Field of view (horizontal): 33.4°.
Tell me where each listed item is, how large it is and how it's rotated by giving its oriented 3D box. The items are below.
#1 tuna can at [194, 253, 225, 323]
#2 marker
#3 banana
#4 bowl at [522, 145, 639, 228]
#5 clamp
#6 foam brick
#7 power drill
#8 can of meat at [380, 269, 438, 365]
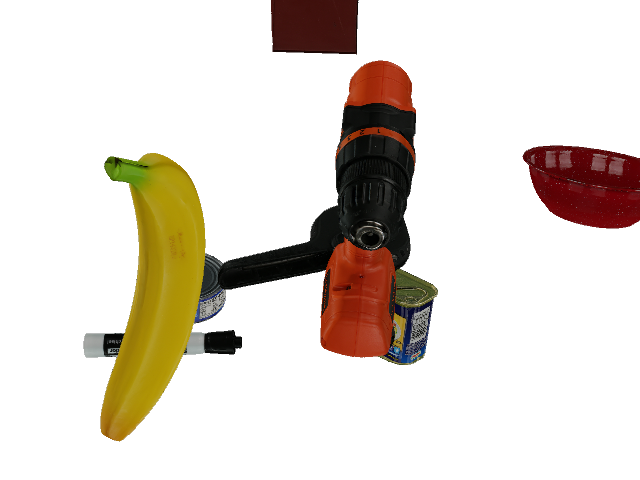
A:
[{"bbox_3d":[-0.138,0.047,1.091,0.086,0.034,0.086,4,35,-3],"label":"tuna can"},{"bbox_3d":[-0.121,0.080,0.825,0.121,0.020,0.020,-1,0,0],"label":"marker"},{"bbox_3d":[-0.095,0.025,0.594,0.069,0.198,0.037,-23,45,-36],"label":"banana"},{"bbox_3d":[0.290,-0.053,1.125,0.162,0.055,0.162,6,20,-2],"label":"bowl"},{"bbox_3d":[0.031,0.020,0.963,0.165,0.036,0.209,27,38,22],"label":"clamp"},{"bbox_3d":[-0.006,-0.198,0.968,0.078,0.051,0.053,1,17,-3],"label":"foam brick"},{"bbox_3d":[0.034,-0.007,0.751,0.057,0.188,0.184,8,40,2],"label":"power drill"},{"bbox_3d":[0.075,0.080,1.180,0.102,0.084,0.057,25,33,34],"label":"can of meat"}]
